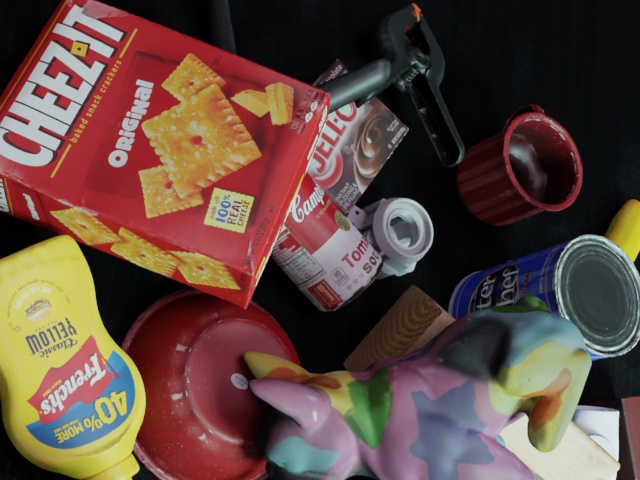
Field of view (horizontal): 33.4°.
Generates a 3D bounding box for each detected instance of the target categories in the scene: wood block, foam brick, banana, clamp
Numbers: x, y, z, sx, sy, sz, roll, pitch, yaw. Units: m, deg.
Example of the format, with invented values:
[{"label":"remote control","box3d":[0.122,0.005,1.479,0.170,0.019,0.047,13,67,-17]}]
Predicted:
[{"label":"wood block","box3d":[0.130,0.142,0.873,0.206,0.090,0.091,40,92,-15]},{"label":"foam brick","box3d":[0.286,0.185,0.995,0.051,0.053,0.078,1,75,-31]},{"label":"banana","box3d":[0.266,0.018,1.043,0.197,0.037,0.069,-23,90,-34]},{"label":"clamp","box3d":[-0.064,-0.101,0.854,0.165,0.036,0.210,32,75,14]},{"label":"clamp","box3d":[0.086,-0.143,0.953,0.120,0.039,0.171,41,40,-25]}]

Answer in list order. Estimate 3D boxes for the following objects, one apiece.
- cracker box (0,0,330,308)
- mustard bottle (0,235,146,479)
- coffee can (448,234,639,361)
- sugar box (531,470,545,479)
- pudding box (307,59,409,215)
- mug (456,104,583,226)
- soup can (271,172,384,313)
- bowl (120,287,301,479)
[{"label":"cracker box","box3d":[-0.118,-0.068,0.767,0.213,0.072,0.164,22,62,1]},{"label":"mustard bottle","box3d":[-0.175,0.100,0.734,0.096,0.058,0.191,-26,91,-29]},{"label":"coffee can","box3d":[0.193,0.062,0.922,0.102,0.141,0.103,10,71,-29]},{"label":"sugar box","box3d":[0.125,0.261,0.802,0.048,0.093,0.176,28,95,-13]},{"label":"pudding box","box3d":[0.011,-0.085,0.915,0.090,0.039,0.113,43,58,-12]},{"label":"mug","box3d":[0.182,-0.072,0.990,0.093,0.082,0.117,20,66,-25]},{"label":"soup can","box3d":[-0.006,0.001,0.862,0.102,0.069,0.068,48,57,-11]},{"label":"bowl","box3d":[-0.070,0.108,0.798,0.161,0.055,0.162,9,71,-29]}]
